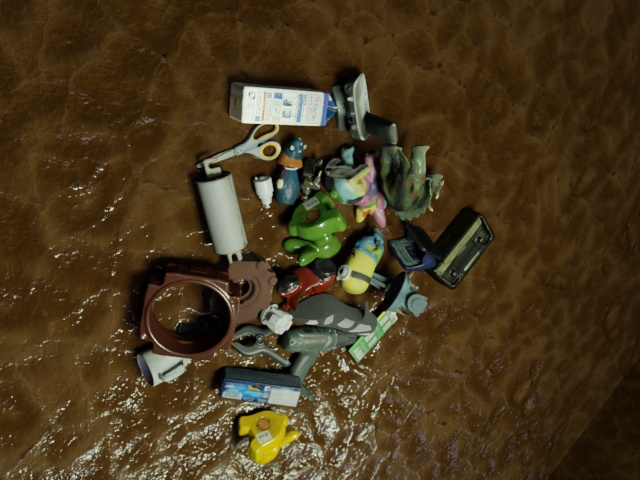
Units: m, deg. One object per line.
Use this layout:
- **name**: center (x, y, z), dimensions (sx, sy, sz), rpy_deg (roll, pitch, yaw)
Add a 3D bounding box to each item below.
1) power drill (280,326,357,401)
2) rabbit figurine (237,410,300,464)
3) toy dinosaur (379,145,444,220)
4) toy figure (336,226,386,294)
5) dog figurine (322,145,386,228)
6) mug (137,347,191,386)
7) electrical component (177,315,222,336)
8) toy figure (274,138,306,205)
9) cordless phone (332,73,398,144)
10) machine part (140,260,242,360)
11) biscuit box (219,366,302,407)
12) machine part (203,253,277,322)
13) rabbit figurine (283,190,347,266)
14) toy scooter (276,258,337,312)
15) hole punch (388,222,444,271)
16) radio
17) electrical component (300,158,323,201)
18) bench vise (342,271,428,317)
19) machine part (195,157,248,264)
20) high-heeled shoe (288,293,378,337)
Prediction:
- **power drill**: center (-0.018, 0.330, 1.460), dimensions (0.232, 0.086, 0.207), rpy_deg (15, 105, -35)
- **rabbit figurine**: center (-0.145, 0.539, 1.468), dimensions (0.162, 0.122, 0.173), rpy_deg (-24, 136, -33)
- **toy dinosaur**: center (0.203, -0.131, 1.284), dimensions (0.405, 0.131, 0.192), rpy_deg (-25, 113, -68)
- **toy figure**: center (0.112, 0.054, 1.381), dimensions (0.180, 0.089, 0.082), rpy_deg (-55, 167, -19)
- **dog figurine**: center (0.097, -0.107, 1.312), dimensions (0.191, 0.109, 0.218), rpy_deg (-52, 139, -37)
- **mug**: center (-0.342, 0.272, 1.214), dimensions (0.107, 0.110, 0.080), rpy_deg (-27, 118, -36)
- **electrical component**: center (-0.271, 0.218, 1.268), dimensions (0.119, 0.048, 0.074), rpy_deg (13, 103, -38)
- **toy figure**: center (-0.071, -0.158, 1.224), dimensions (0.058, 0.064, 0.154), rpy_deg (10, 103, 4)
- **cordless phone**: center (0.110, -0.289, 1.203), dimensions (0.089, 0.184, 0.146), rpy_deg (-21, 121, -19)
- **machine part**: center (-0.281, 0.155, 1.168), dimensions (0.201, 0.087, 0.201), rpy_deg (10, 108, -14)
- **biscuit box**: center (-0.152, 0.370, 1.358), dimensions (0.203, 0.063, 0.059), rpy_deg (11, 107, -11)
- **machine part**: center (-0.189, 0.113, 1.269), dimensions (0.179, 0.056, 0.179), rpy_deg (-13, 117, -26)
- **rabbit figurine**: center (-0.003, -0.004, 1.304), dimensions (0.159, 0.121, 0.170), rpy_deg (-37, 141, -9)
- **toy scooter**: center (-0.042, 0.121, 1.353), dimensions (0.184, 0.075, 0.135), rpy_deg (-19, 142, -39)
- **hole punch**: center (0.263, 0.027, 1.481), dimensions (0.115, 0.142, 0.092), rpy_deg (18, 122, -44)
- **radio**: center (0.415, 0.030, 1.609), dimensions (0.229, 0.073, 0.131), rpy_deg (-50, 127, -4)
- **electrical component**: center (-0.019, -0.146, 1.240), dimensions (0.045, 0.102, 0.078), rpy_deg (8, 127, -2)
- **bench vise**: center (0.189, 0.129, 1.467), dimensions (0.240, 0.224, 0.128), rpy_deg (28, 100, -6)
- **machine part**: center (-0.211, -0.059, 1.158), dimensions (0.079, 0.079, 0.242), rpy_deg (-22, 117, -23)
- **high-heeled shoe**: center (0.033, 0.218, 1.445), dimensions (0.249, 0.086, 0.145), rpy_deg (-5, 134, -5)
